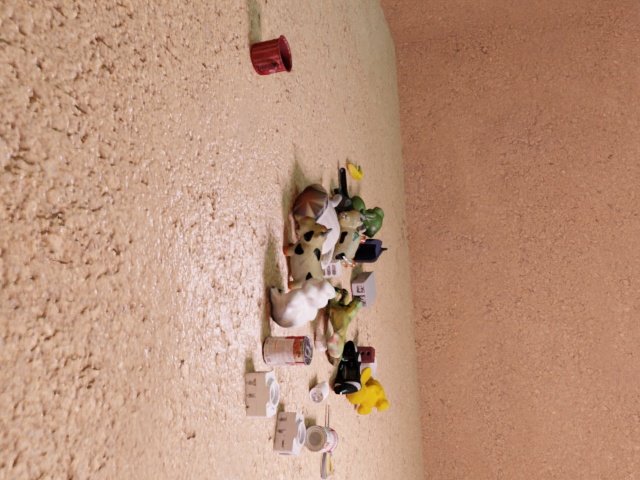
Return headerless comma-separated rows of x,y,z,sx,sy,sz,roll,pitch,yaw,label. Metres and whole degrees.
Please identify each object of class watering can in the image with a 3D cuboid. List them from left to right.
0.005,-0.078,1.549,0.356,0.104,0.219,-79,155,-43,watering can

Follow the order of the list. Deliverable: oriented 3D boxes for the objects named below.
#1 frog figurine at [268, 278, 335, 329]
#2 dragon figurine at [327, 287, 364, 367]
-0.038,0.155,1.253,0.134,0.159,0.125,61,30,-52,frog figurine
0.058,0.281,1.659,0.409,0.122,0.243,41,64,-84,dragon figurine
